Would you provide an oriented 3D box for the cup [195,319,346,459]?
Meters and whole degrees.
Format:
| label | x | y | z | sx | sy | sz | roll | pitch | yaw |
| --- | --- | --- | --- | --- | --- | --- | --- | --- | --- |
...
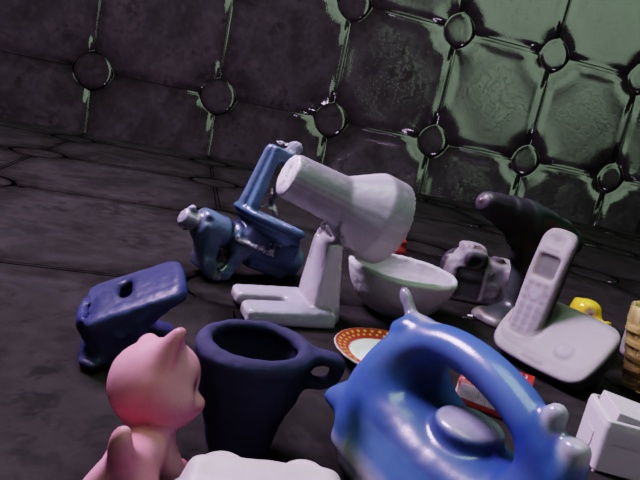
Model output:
| label | x | y | z | sx | sy | sz | roll | pitch | yaw |
| --- | --- | --- | --- | --- | --- | --- | --- | --- | --- |
| cup | -0.044 | 0.122 | 0.447 | 0.118 | 0.095 | 0.091 | 9 | 12 | -13 |

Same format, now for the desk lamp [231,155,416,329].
| label | x | y | z | sx | sy | sz | roll | pitch | yaw |
| --- | --- | --- | --- | --- | --- | --- | --- | --- | --- |
| desk lamp | 0.007 | 0.003 | 0.755 | 0.204 | 0.213 | 0.117 | 6 | 13 | -24 |

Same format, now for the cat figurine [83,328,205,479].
| label | x | y | z | sx | sy | sz | roll | pitch | yaw |
| --- | --- | --- | --- | --- | --- | --- | --- | --- | --- |
| cat figurine | -0.112 | 0.113 | 0.366 | 0.067 | 0.118 | 0.128 | 11 | 12 | -2 |

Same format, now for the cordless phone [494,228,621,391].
| label | x | y | z | sx | sy | sz | roll | pitch | yaw |
| --- | --- | --- | --- | --- | --- | --- | --- | --- | --- |
| cordless phone | 0.318 | 0.086 | 0.742 | 0.094 | 0.185 | 0.147 | 2 | 16 | -38 |

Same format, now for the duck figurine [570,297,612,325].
| label | x | y | z | sx | sy | sz | roll | pitch | yaw |
| --- | --- | --- | --- | --- | --- | --- | --- | --- | --- |
| duck figurine | 0.383 | 0.127 | 0.853 | 0.078 | 0.086 | 0.104 | 3 | 15 | -34 |

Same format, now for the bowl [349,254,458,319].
| label | x | y | z | sx | sy | sz | roll | pitch | yaw |
| --- | --- | --- | --- | --- | --- | --- | --- | --- | --- |
| bowl | 0.117 | 0.075 | 0.862 | 0.167 | 0.075 | 0.167 | 11 | 12 | -2 |

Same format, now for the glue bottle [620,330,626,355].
| label | x | y | z | sx | sy | sz | roll | pitch | yaw |
| --- | --- | --- | --- | --- | --- | --- | --- | --- | --- |
| glue bottle | 0.511 | 0.107 | 0.858 | 0.037 | 0.173 | 0.078 | 7 | 13 | -21 |

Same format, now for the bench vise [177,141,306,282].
| label | x | y | z | sx | sy | sz | roll | pitch | yaw |
| --- | --- | --- | --- | --- | --- | --- | --- | --- | --- |
| bench vise | -0.097 | -0.046 | 0.861 | 0.121 | 0.220 | 0.208 | 21 | 15 | 36 |

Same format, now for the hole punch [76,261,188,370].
| label | x | y | z | sx | sy | sz | roll | pitch | yaw |
| --- | --- | --- | --- | --- | --- | --- | --- | --- | --- |
| hole punch | -0.185 | 0.068 | 0.566 | 0.101 | 0.091 | 0.108 | 7 | 13 | -21 |

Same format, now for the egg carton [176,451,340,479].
| label | x | y | z | sx | sy | sz | roll | pitch | yaw |
| --- | --- | --- | --- | --- | --- | --- | --- | --- | --- |
| egg carton | -0.033 | 0.171 | 0.292 | 0.107 | 0.069 | 0.150 | 10 | 12 | -9 |

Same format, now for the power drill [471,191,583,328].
| label | x | y | z | sx | sy | sz | roll | pitch | yaw |
| --- | --- | --- | --- | --- | --- | --- | --- | --- | --- |
| power drill | 0.316 | 0.035 | 0.915 | 0.230 | 0.208 | 0.075 | 4 | 14 | -31 |

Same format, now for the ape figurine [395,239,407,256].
| label | x | y | z | sx | sy | sz | roll | pitch | yaw |
| --- | --- | --- | --- | --- | --- | --- | --- | --- | --- |
| ape figurine | 0.130 | 0.033 | 1.026 | 0.075 | 0.092 | 0.078 | 22 | 16 | 40 |

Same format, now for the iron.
| label | x | y | z | sx | sy | sz | roll | pitch | yaw |
| --- | --- | --- | --- | --- | --- | --- | --- | --- | --- |
| iron | 0.110 | 0.139 | 0.405 | 0.119 | 0.141 | 0.257 | 4 | 14 | -31 |

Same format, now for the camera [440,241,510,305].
| label | x | y | z | sx | sy | sz | roll | pitch | yaw |
| --- | --- | --- | --- | --- | --- | --- | --- | --- | --- |
| camera | 0.285 | 0.052 | 1.063 | 0.143 | 0.101 | 0.137 | 11 | 12 | -2 |
